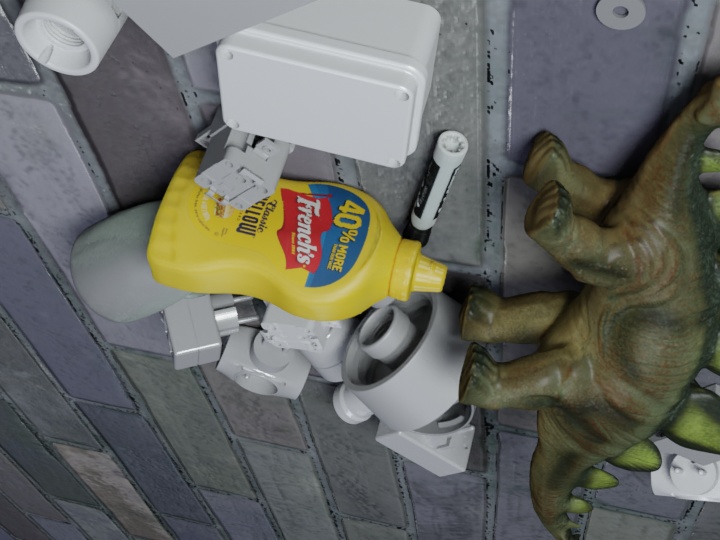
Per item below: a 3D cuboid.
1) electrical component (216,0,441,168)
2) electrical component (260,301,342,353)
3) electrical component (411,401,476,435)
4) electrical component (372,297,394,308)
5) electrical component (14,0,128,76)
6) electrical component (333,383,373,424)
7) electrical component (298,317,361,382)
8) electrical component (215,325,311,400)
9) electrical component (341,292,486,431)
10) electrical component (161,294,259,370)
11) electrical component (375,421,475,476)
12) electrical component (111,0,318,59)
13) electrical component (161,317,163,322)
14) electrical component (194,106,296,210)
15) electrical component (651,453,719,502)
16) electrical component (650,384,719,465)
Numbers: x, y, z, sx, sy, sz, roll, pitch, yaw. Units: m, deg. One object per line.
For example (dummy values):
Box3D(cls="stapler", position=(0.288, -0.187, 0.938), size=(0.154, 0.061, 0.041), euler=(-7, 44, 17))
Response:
Box3D(cls="electrical component", position=(-0.018, -0.109, 0.588), size=(0.113, 0.057, 0.078), euler=(14, 151, 5))
Box3D(cls="electrical component", position=(-0.044, 0.027, 0.827), size=(0.081, 0.063, 0.042), euler=(6, 148, 20))
Box3D(cls="electrical component", position=(0.057, 0.092, 0.909), size=(0.099, 0.064, 0.099), euler=(10, 136, 10))
Box3D(cls="electrical component", position=(0.000, 0.000, 0.782), size=(0.044, 0.044, 0.065), euler=(-13, 144, 42))
Box3D(cls="electrical component", position=(-0.164, -0.145, 0.613), size=(0.055, 0.047, 0.055), euler=(13, 150, 7))
Box3D(cls="electrical component", position=(0.004, 0.115, 0.977), size=(0.040, 0.040, 0.046), euler=(32, 142, -24))
Box3D(cls="electrical component", position=(-0.023, 0.055, 0.875), size=(0.055, 0.055, 0.047), euler=(-8, 138, 37))
Box3D(cls="electrical component", position=(-0.080, 0.075, 0.947), size=(0.077, 0.044, 0.079), euler=(22, 150, -9))
Box3D(cls="electrical component", position=(0.033, 0.058, 0.799), size=(0.060, 0.108, 0.108), euler=(40, 144, -25))
Box3D(cls="electrical component", position=(-0.123, 0.038, 0.891), size=(0.077, 0.065, 0.047), euler=(-12, 162, -14))
Box3D(cls="electrical component", position=(0.072, 0.147, 0.986), size=(0.083, 0.047, 0.076), euler=(33, 146, -24))
Box3D(cls="electrical component", position=(-0.058, -0.169, 0.501), size=(0.150, 0.061, 0.089), euler=(-10, 141, 39))
Box3D(cls="electrical component", position=(-0.150, 0.051, 0.948), size=(0.040, 0.040, 0.046), euler=(2, 142, 24))
Box3D(cls="electrical component", position=(-0.069, -0.075, 0.666), size=(0.042, 0.063, 0.081), euler=(34, 147, -25))
Box3D(cls="electrical component", position=(0.284, 0.171, 0.905), size=(0.077, 0.044, 0.079), euler=(0, 169, 28))
Box3D(cls="electrical component", position=(0.264, 0.124, 0.854), size=(0.064, 0.042, 0.081), euler=(23, 151, -18))
